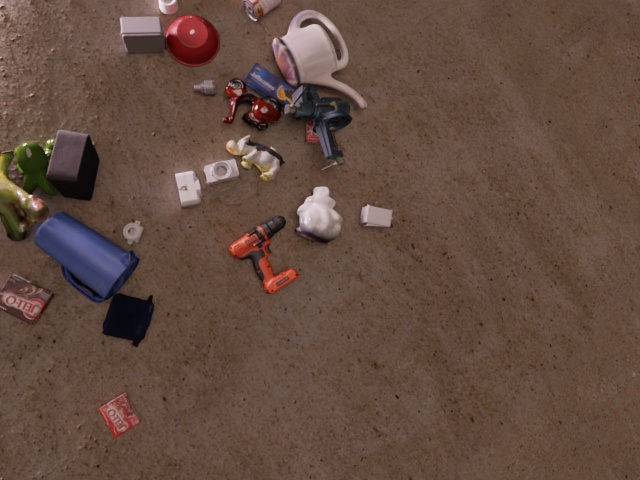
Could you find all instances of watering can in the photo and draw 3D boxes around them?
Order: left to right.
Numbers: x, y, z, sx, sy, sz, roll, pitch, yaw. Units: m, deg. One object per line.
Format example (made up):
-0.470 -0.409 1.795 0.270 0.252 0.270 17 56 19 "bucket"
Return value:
-0.006 -0.526 1.558 0.225 0.348 0.103 -25 -1 -13 "watering can"

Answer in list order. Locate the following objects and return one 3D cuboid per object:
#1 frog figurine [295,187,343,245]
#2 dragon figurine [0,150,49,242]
0.005 -0.076 1.501 0.138 0.159 0.122 19 2 8 "frog figurine"
-0.822 -0.093 1.281 0.409 0.238 0.125 -2 30 30 "dragon figurine"
